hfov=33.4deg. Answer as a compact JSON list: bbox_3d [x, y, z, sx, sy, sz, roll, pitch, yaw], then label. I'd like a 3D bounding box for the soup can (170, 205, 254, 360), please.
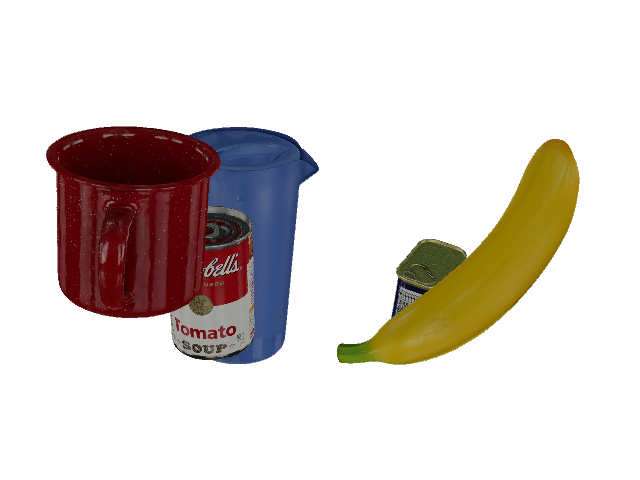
[{"bbox_3d":[-0.086,0.033,0.830,0.068,0.102,0.068,0,28,0],"label":"soup can"}]

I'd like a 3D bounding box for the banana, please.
[{"bbox_3d":[0.095,0.008,0.604,0.197,0.037,0.070,-41,44,-19],"label":"banana"}]

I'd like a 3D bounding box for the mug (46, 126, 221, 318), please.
[{"bbox_3d":[-0.104,-0.005,0.581,0.093,0.081,0.117,4,25,-5],"label":"mug"}]

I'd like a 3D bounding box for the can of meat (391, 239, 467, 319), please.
[{"bbox_3d":[0.118,0.059,1.187,0.057,0.084,0.102,19,32,18],"label":"can of meat"}]

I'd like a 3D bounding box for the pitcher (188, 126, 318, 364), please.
[{"bbox_3d":[-0.100,0.006,1.154,0.149,0.243,0.144,24,32,38],"label":"pitcher"}]
